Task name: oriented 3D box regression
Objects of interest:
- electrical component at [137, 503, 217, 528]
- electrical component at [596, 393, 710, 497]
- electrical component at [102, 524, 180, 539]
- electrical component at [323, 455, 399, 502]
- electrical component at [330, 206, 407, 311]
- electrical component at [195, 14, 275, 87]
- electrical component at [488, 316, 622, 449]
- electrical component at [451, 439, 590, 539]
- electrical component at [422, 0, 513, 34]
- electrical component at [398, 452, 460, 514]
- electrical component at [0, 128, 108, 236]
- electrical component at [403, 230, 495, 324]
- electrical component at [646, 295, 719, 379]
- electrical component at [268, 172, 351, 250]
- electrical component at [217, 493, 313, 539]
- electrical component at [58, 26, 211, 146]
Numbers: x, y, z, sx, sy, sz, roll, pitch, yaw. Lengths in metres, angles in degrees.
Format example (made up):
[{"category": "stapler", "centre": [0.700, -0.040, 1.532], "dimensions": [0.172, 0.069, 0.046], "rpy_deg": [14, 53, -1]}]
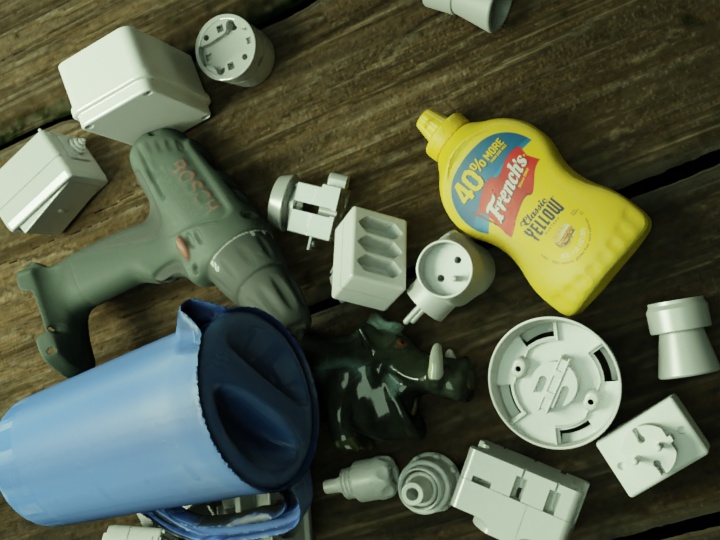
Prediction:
[{"category": "electrical component", "centre": [-0.162, 0.190, 0.923], "dimensions": [0.064, 0.042, 0.081], "rpy_deg": [-38, 76, 18]}, {"category": "electrical component", "centre": [0.210, 0.128, 0.774], "dimensions": [0.066, 0.077, 0.047], "rpy_deg": [-35, 78, 16]}, {"category": "electrical component", "centre": [-0.178, 0.258, 0.903], "dimensions": [0.061, 0.096, 0.061], "rpy_deg": [-1, 60, 20]}, {"category": "electrical component", "centre": [0.000, 0.171, 0.870], "dimensions": [0.061, 0.035, 0.035], "rpy_deg": [-14, 84, 21]}, {"category": "electrical component", "centre": [0.000, 0.000, 0.856], "dimensions": [0.047, 0.076, 0.065], "rpy_deg": [15, 56, -19]}, {"category": "electrical component", "centre": [-0.103, -0.182, 0.905], "dimensions": [0.055, 0.047, 0.055], "rpy_deg": [0, 89, 19]}, {"category": "electrical component", "centre": [0.148, 0.083, 0.803], "dimensions": [0.099, 0.064, 0.099], "rpy_deg": [0, 89, 19]}, {"category": "electrical component", "centre": [0.121, 0.174, 0.818], "dimensions": [0.089, 0.050, 0.055], "rpy_deg": [20, 95, 18]}, {"category": "electrical component", "centre": [0.082, -0.216, 0.845], "dimensions": [0.065, 0.044, 0.044], "rpy_deg": [23, 97, 23]}, {"category": "electrical component", "centre": [0.050, 0.169, 0.837], "dimensions": [0.048, 0.062, 0.048], "rpy_deg": [0, 89, 20]}, {"category": "electrical component", "centre": [-0.273, -0.078, 0.955], "dimensions": [0.096, 0.062, 0.061], "rpy_deg": [-40, 77, 15]}, {"category": "electrical component", "centre": [0.063, 0.012, 0.828], "dimensions": [0.044, 0.077, 0.079], "rpy_deg": [45, 103, 14]}, {"category": "electrical component", "centre": [0.235, 0.049, 0.784], "dimensions": [0.045, 0.045, 0.055], "rpy_deg": [-11, 85, 19]}, {"category": "electrical component", "centre": [-0.043, -0.051, 0.883], "dimensions": [0.055, 0.048, 0.066], "rpy_deg": [14, 93, 12]}, {"category": "electrical component", "centre": [-0.079, 0.199, 0.880], "dimensions": [0.063, 0.079, 0.121], "rpy_deg": [-6, 87, 41]}, {"category": "electrical component", "centre": [-0.185, -0.149, 0.899], "dimensions": [0.078, 0.113, 0.057], "rpy_deg": [-26, 78, 17]}]
